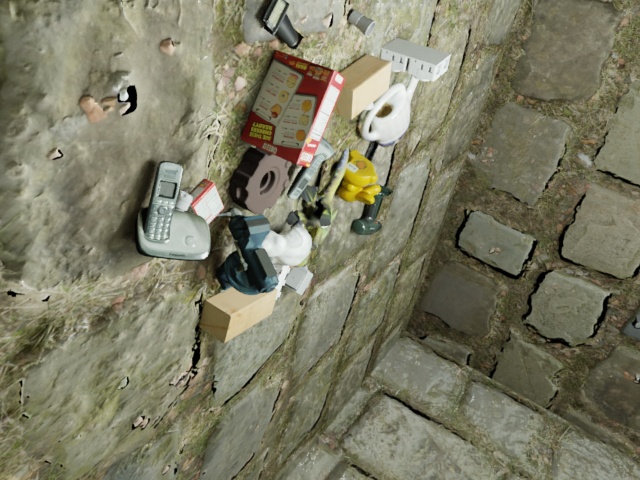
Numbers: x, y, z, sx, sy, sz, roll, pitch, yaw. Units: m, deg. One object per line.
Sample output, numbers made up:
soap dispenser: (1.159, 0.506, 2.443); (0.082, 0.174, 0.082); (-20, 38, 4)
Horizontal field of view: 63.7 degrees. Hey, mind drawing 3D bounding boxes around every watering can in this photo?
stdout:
watering can: (0.261, -0.447, 1.712); (0.105, 0.350, 0.221); (39, -9, 24)

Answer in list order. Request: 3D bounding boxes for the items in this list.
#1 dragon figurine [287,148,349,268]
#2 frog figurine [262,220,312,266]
dragon figurine: (0.005, -0.081, 1.613); (0.123, 0.411, 0.241); (31, -1, 10)
frog figurine: (-0.102, 0.019, 1.429); (0.136, 0.123, 0.160); (-29, -4, 26)
